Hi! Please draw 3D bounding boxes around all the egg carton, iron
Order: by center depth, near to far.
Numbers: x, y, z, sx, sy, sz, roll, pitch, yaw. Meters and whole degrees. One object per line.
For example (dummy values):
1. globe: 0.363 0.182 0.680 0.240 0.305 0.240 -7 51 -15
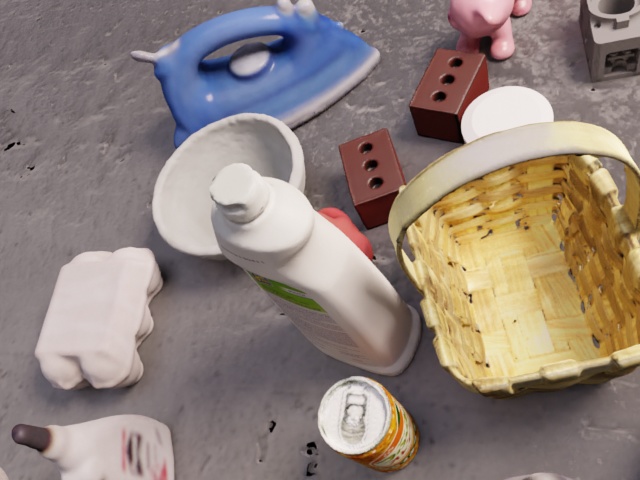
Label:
1. egg carton: -0.222 0.079 0.586 0.107 0.070 0.150 -6 61 18
2. iron: -0.070 -0.202 0.636 0.258 0.142 0.118 -21 57 10

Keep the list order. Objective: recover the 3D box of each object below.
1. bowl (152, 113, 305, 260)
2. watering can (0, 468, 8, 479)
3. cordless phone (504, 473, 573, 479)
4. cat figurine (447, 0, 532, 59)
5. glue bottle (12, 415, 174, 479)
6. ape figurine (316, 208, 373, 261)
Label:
1. bowl: -0.084 -0.044 0.596 0.167 0.075 0.167 -9 60 17
2. watering can: -0.297 0.265 0.439 0.101 0.194 0.172 -23 57 9
3. cordless phone: 0.127 0.202 0.312 0.094 0.185 0.147 -13 59 15
4. cat figurine: 0.169 -0.248 0.582 0.067 0.118 0.128 11 68 26
5. glue bottle: -0.176 0.170 0.456 0.037 0.173 0.078 -23 57 9
6. ape figurine: 0.005 0.002 0.526 0.076 0.092 0.078 24 73 30
